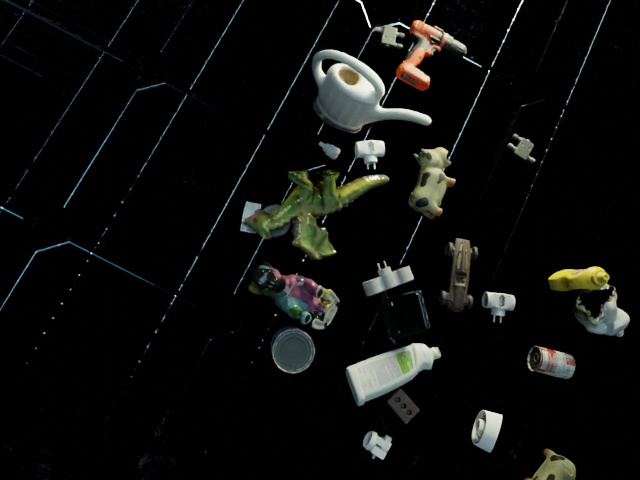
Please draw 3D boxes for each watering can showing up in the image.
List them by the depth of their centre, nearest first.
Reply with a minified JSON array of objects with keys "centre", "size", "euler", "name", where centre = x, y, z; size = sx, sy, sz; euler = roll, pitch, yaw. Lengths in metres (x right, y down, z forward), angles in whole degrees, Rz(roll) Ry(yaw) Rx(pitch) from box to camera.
[{"centre":[0.113,-0.362,1.376],"size":[0.348,0.220,0.106],"euler":[36,62,0],"name":"watering can"}]

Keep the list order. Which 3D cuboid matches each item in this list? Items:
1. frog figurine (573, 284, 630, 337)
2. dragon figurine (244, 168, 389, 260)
[{"centre":[0.785,0.198,1.432],"size":[0.157,0.122,0.139],"euler":[33,68,-37],"name":"frog figurine"},{"centre":[0.004,-0.069,1.379],"size":[0.410,0.123,0.242],"euler":[1,96,-22],"name":"dragon figurine"}]
